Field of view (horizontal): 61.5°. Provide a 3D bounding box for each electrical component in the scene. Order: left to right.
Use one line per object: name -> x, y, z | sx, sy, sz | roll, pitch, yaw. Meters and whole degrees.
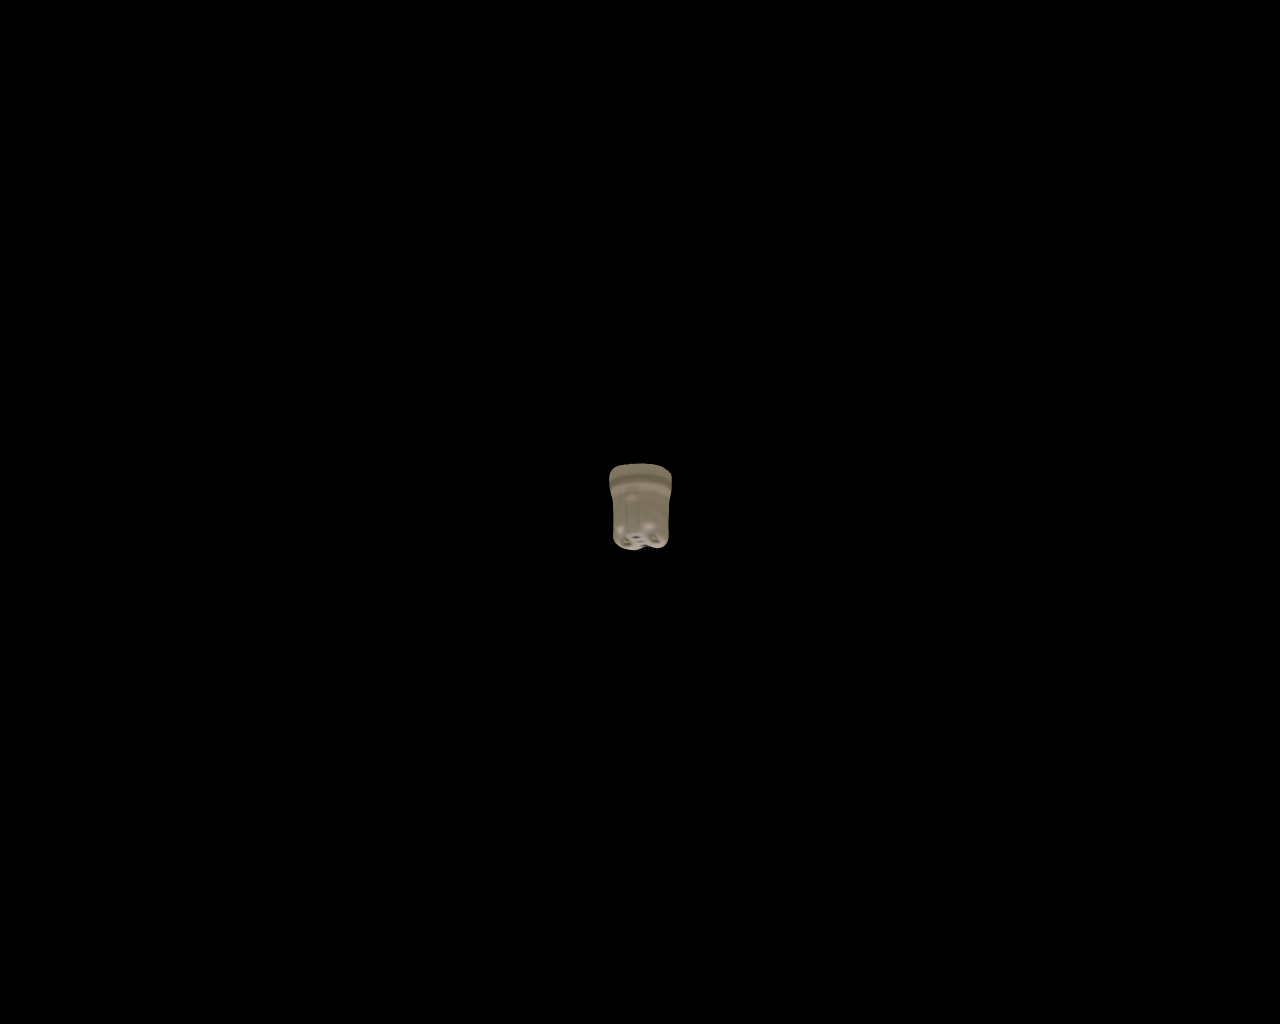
electrical component -> 0.001, -0.003, 0.650 | 0.040, 0.046, 0.040 | 0, -19, 0
